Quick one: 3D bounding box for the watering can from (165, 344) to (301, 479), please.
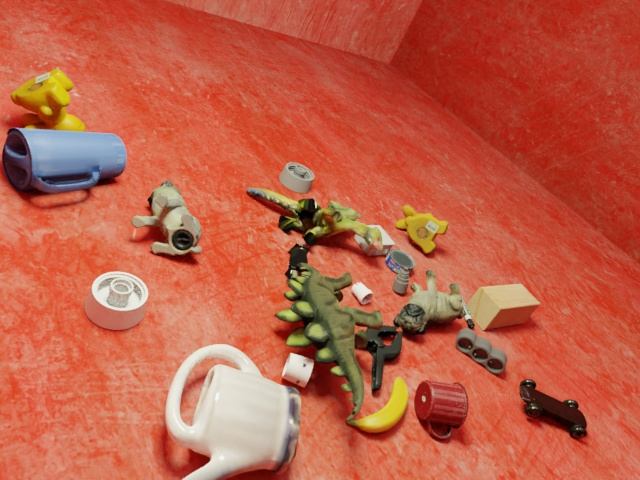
[{"bbox_3d":[-0.139,0.307,0.804,0.223,0.102,0.356,21,31,-13],"label":"watering can"}]

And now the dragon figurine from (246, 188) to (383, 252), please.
[{"bbox_3d":[0.005,-0.075,1.493,0.414,0.120,0.244,31,20,27],"label":"dragon figurine"}]
